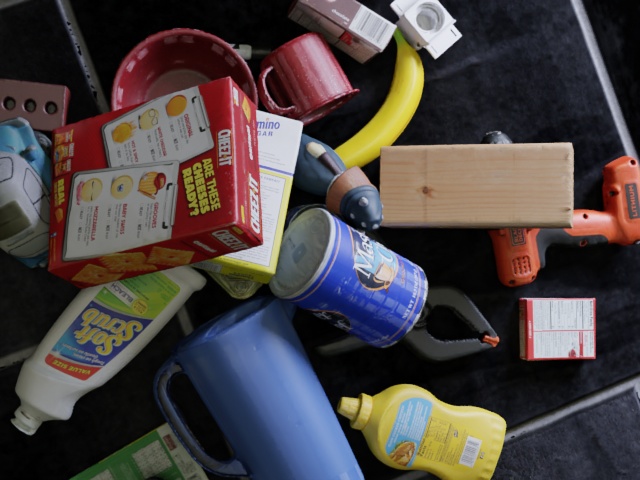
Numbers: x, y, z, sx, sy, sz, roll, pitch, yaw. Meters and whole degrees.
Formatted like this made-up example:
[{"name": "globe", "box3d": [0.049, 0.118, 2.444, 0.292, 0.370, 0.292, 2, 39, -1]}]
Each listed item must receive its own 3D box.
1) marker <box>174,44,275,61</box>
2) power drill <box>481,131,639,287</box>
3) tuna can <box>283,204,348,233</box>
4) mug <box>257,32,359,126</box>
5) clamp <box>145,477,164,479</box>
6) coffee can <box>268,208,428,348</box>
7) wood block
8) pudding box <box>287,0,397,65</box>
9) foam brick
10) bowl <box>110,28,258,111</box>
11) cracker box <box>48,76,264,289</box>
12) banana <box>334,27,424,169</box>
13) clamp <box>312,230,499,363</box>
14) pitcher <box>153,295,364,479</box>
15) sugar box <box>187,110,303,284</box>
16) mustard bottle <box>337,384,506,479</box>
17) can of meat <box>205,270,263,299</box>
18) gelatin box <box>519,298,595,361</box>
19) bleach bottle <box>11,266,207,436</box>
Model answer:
[{"name": "marker", "box3d": [-0.111, -0.215, 1.217, 0.121, 0.020, 0.020, 1, 89, -10]}, {"name": "power drill", "box3d": [0.284, -0.048, 1.263, 0.187, 0.057, 0.184, -10, 94, -7]}, {"name": "tuna can", "box3d": [-0.008, 0.001, 1.212, 0.086, 0.034, 0.086, 2, 85, -25]}, {"name": "mug", "box3d": [-0.024, -0.176, 1.191, 0.117, 0.093, 0.081, -28, 89, -37]}, {"name": "clamp", "box3d": [-0.125, 0.311, 1.185, 0.171, 0.039, 0.120, -6, 112, -18]}, {"name": "coffee can", "box3d": [0.030, 0.042, 1.140, 0.140, 0.103, 0.103, 30, 84, -30]}, {"name": "wood block", "box3d": [0.176, -0.059, 1.187, 0.206, 0.090, 0.091, 1, 89, 15]}, {"name": "pudding box", "box3d": [0.022, -0.247, 1.205, 0.113, 0.090, 0.039, 32, 85, -9]}, {"name": "foam brick", "box3d": [-0.315, -0.143, 1.164, 0.078, 0.051, 0.053, 5, 88, -10]}, {"name": "bowl", "box3d": [-0.151, -0.150, 1.188, 0.162, 0.055, 0.162, 0, 91, -8]}, {"name": "cracker box", "box3d": [-0.167, -0.054, 1.078, 0.214, 0.072, 0.164, -13, 65, 19]}, {"name": "banana", "box3d": [0.070, -0.147, 1.240, 0.069, 0.037, 0.198, 27, 83, 8]}, {"name": "clamp", "box3d": [0.109, 0.075, 1.240, 0.210, 0.036, 0.164, 13, 87, -6]}, {"name": "pitcher", "box3d": [-0.060, 0.194, 1.165, 0.149, 0.144, 0.243, -24, 97, 28]}, {"name": "sugar box", "box3d": [-0.079, -0.050, 1.127, 0.093, 0.048, 0.176, 14, 69, -10]}, {"name": "mustard bottle", "box3d": [0.111, 0.219, 1.226, 0.191, 0.058, 0.096, 20, 90, -9]}, {"name": "can of meat", "box3d": [-0.107, 0.016, 1.180, 0.102, 0.084, 0.057, 44, 82, -6]}, {"name": "gelatin box", "box3d": [0.283, 0.106, 1.273, 0.089, 0.030, 0.073, 0, 88, -10]}, {"name": "bleach bottle", "box3d": [-0.240, 0.111, 1.168, 0.102, 0.068, 0.251, 39, 86, -9]}]
